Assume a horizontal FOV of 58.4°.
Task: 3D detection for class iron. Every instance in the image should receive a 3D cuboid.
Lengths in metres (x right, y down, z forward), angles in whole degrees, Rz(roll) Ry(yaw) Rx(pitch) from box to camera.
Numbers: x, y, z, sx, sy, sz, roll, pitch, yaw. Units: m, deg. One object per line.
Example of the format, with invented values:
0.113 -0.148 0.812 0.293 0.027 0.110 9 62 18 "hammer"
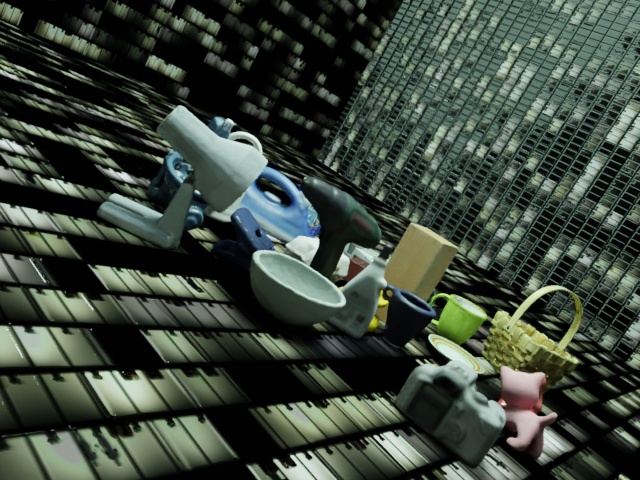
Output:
-0.109 -0.096 1.387 0.258 0.141 0.119 31 12 7 "iron"

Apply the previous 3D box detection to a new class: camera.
0.206 0.235 0.842 0.142 0.101 0.137 35 13 24 "camera"

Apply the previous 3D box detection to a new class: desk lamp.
-0.218 -0.095 0.935 0.204 0.213 0.118 26 12 -15 "desk lamp"

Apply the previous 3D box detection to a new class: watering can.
-0.200 -0.148 1.256 0.101 0.194 0.172 22 14 -34 "watering can"

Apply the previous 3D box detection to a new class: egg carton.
-0.005 0.044 1.218 0.107 0.069 0.151 36 13 28 "egg carton"

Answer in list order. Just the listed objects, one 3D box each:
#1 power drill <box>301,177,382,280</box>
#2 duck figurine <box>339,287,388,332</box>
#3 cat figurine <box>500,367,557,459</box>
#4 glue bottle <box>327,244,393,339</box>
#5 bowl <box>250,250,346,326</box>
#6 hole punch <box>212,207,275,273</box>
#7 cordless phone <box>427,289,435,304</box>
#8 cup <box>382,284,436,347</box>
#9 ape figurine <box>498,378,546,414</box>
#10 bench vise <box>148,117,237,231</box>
0.010 0.004 1.081 0.231 0.208 0.075 18 16 -45 "power drill"
0.080 0.113 1.090 0.104 0.086 0.078 32 12 10 "duck figurine"
0.342 0.275 0.957 0.067 0.117 0.127 24 13 -27 "cat figurine"
0.080 0.083 1.001 0.078 0.173 0.037 30 11 5 "glue bottle"
-0.047 0.088 0.918 0.167 0.074 0.167 28 12 -6 "bowl"
-0.129 -0.001 1.057 0.101 0.091 0.109 30 11 0 "hole punch"
0.218 0.073 1.350 0.148 0.185 0.094 25 12 -23 "cordless phone"
0.149 0.147 1.093 0.117 0.095 0.092 36 13 29 "cup"
0.390 0.289 1.080 0.076 0.092 0.077 20 15 -40 "ape figurine"
-0.248 -0.151 1.086 0.206 0.219 0.122 37 14 32 "bench vise"
